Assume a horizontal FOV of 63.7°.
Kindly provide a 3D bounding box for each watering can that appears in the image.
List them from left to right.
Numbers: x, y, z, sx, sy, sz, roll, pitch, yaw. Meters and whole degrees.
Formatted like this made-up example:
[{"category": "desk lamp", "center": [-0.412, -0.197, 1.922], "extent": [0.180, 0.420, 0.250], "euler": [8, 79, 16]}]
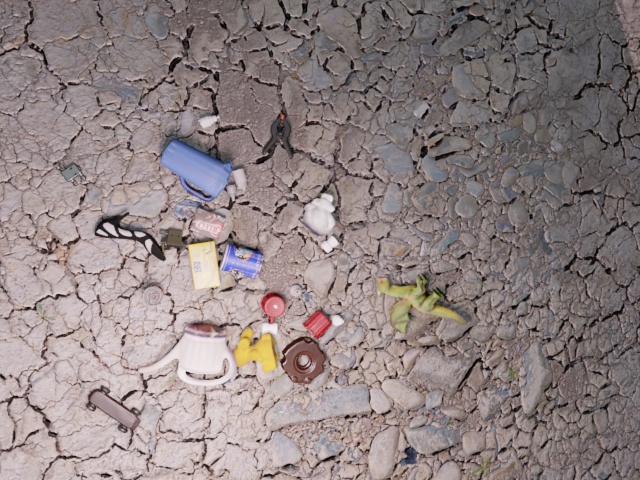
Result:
[{"category": "watering can", "center": [-0.472, 0.412, 1.874], "extent": [0.347, 0.104, 0.225], "euler": [9, 89, -6]}]

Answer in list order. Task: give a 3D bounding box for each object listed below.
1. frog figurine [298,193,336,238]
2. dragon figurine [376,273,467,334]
[{"category": "frog figurine", "center": [0.006, -0.100, 1.977], "extent": [0.138, 0.122, 0.159], "euler": [38, 94, 8]}, {"category": "dragon figurine", "center": [0.391, 0.279, 2.097], "extent": [0.241, 0.123, 0.408], "euler": [-44, 98, 8]}]
